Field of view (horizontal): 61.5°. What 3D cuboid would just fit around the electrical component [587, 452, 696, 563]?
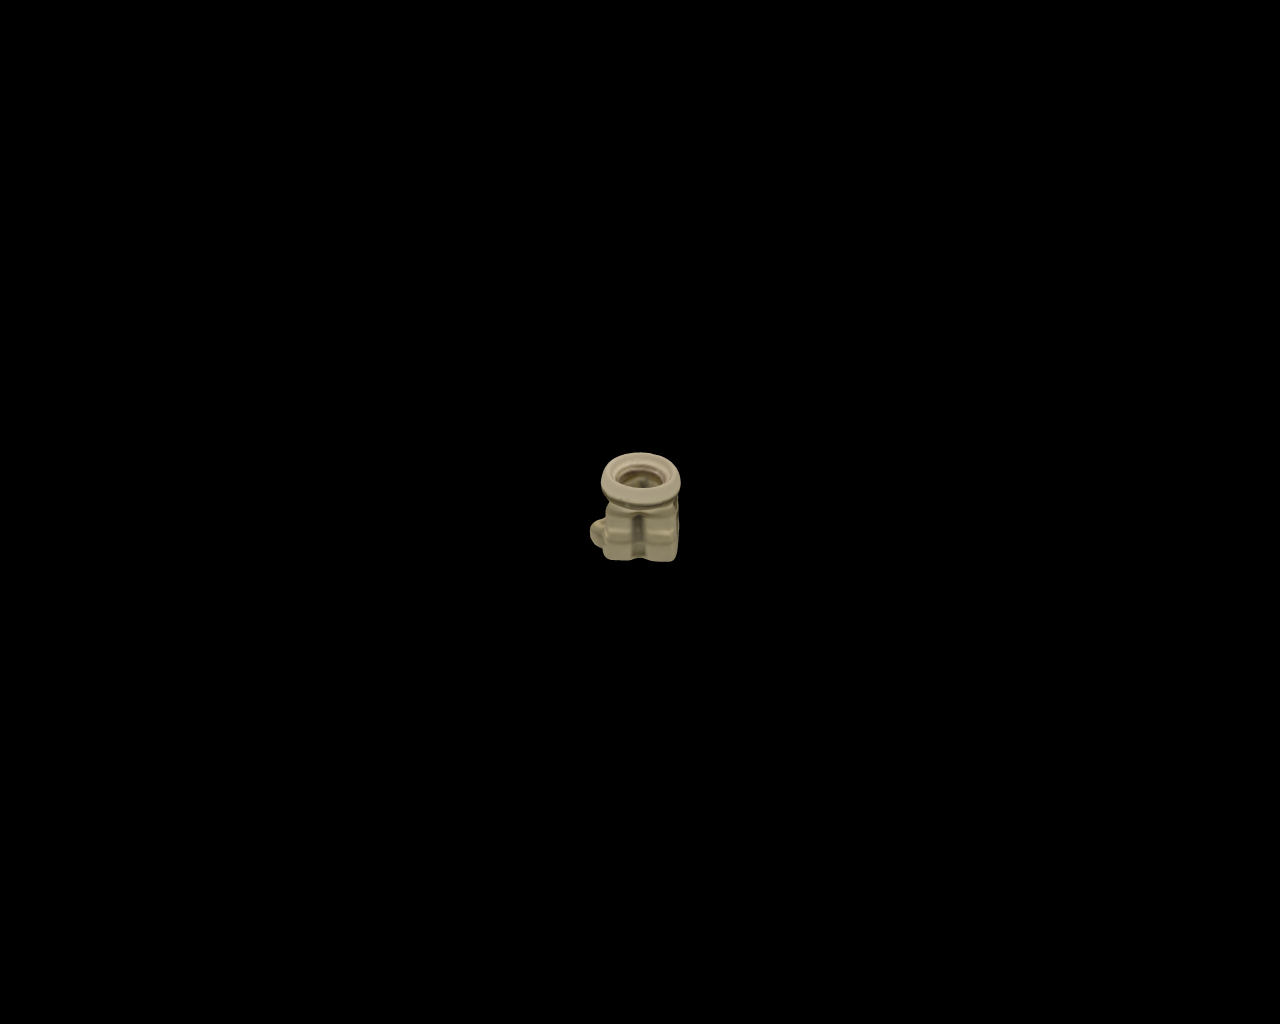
[{"bbox_3d":[0.001,-0.003,0.650,0.066,0.055,0.048,2,36,2],"label":"electrical component"}]
